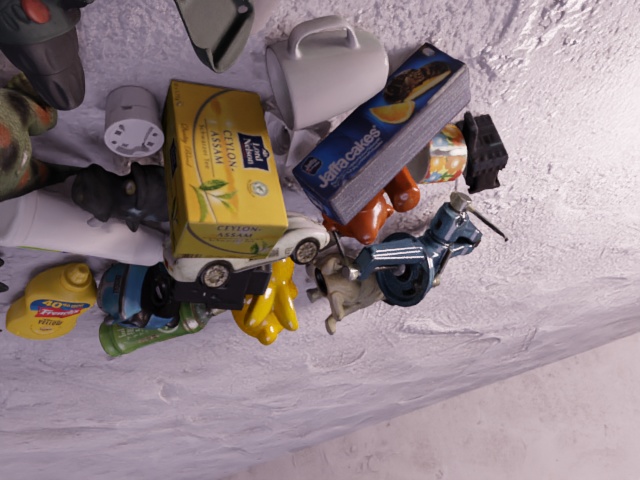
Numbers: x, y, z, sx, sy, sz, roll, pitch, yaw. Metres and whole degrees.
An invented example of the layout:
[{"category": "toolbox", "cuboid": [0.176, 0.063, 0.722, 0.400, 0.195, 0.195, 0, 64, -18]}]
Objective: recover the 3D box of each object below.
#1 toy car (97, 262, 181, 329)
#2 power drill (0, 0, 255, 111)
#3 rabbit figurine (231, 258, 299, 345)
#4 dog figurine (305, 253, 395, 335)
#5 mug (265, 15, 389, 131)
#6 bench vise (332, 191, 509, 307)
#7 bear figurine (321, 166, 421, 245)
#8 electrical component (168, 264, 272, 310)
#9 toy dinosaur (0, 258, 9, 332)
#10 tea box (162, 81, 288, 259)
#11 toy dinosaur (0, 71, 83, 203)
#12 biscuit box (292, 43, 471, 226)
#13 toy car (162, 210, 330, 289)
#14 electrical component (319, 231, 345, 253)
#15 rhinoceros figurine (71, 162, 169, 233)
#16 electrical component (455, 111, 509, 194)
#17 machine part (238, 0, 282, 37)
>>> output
[{"category": "toy car", "cuboid": [-0.274, 0.077, 0.803, 0.103, 0.109, 0.161, 3, 167, 15]}, {"category": "power drill", "cuboid": [-0.153, -0.170, 0.368, 0.208, 0.086, 0.231, 16, 149, 18]}, {"category": "rabbit figurine", "cuboid": [-0.088, 0.073, 0.840, 0.122, 0.162, 0.173, 8, 128, -14]}, {"category": "dog figurine", "cuboid": [0.083, 0.063, 0.949, 0.190, 0.121, 0.172, -21, 157, -17]}, {"category": "mug", "cuboid": [0.009, -0.167, 0.510, 0.107, 0.081, 0.109, -20, 149, -13]}, {"category": "bench vise", "cuboid": [0.141, 0.022, 0.835, 0.240, 0.129, 0.223, -4, 144, -37]}, {"category": "bear figurine", "cuboid": [0.053, -0.043, 0.696, 0.120, 0.132, 0.195, -8, 145, -3]}, {"category": "electrical component", "cuboid": [-0.135, 0.041, 0.728, 0.134, 0.058, 0.114, 5, 140, -15]}, {"category": "toy dinosaur", "cuboid": [-0.473, 0.031, 0.616, 0.198, 0.105, 0.471, -4, 155, -25]}, {"category": "tea box", "cuboid": [-0.100, -0.069, 0.531, 0.098, 0.170, 0.068, 0, 148, -27]}, {"category": "toy dinosaur", "cuboid": [-0.300, -0.089, 0.383, 0.131, 0.192, 0.404, -21, 150, 18]}, {"category": "biscuit box", "cuboid": [0.066, -0.109, 0.561, 0.202, 0.059, 0.062, -44, 151, -5]}, {"category": "toy car", "cuboid": [-0.084, 0.006, 0.643, 0.202, 0.074, 0.056, -15, 122, -26]}, {"category": "electrical component", "cuboid": [-0.002, -0.003, 0.848, 0.094, 0.021, 0.063, -29, 149, 24]}, {"category": "rhinoceros figurine", "cuboid": [-0.180, -0.052, 0.602, 0.112, 0.073, 0.190, -15, 172, 29]}, {"category": "electrical component", "cuboid": [0.202, -0.120, 0.680, 0.048, 0.075, 0.119, -15, 149, 2]}, {"category": "machine part", "cuboid": [-0.032, -0.229, 0.371, 0.079, 0.079, 0.243, 10, 144, -37]}]
